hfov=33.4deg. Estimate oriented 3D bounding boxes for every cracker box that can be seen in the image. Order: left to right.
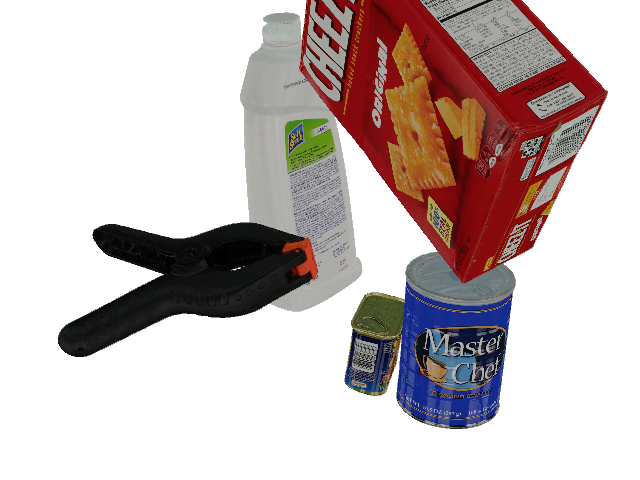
[{"bbox_3d":[0.070,-0.103,0.689,0.072,0.214,0.164,-26,-26,-21],"label":"cracker box"}]

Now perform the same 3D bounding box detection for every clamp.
[{"bbox_3d":[-0.090,0.029,0.704,0.172,0.120,0.039,-4,-45,18],"label":"clamp"}]

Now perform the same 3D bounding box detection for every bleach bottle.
[{"bbox_3d":[-0.018,-0.069,0.908,0.068,0.251,0.102,19,35,37],"label":"bleach bottle"}]

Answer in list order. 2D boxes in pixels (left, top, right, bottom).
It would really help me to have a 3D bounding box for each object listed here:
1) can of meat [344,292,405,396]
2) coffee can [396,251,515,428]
[{"bbox_3d":[0.066,0.123,1.262,0.057,0.084,0.102,13,25,10],"label":"can of meat"},{"bbox_3d":[0.129,0.094,1.028,0.103,0.140,0.103,2,25,-1],"label":"coffee can"}]
